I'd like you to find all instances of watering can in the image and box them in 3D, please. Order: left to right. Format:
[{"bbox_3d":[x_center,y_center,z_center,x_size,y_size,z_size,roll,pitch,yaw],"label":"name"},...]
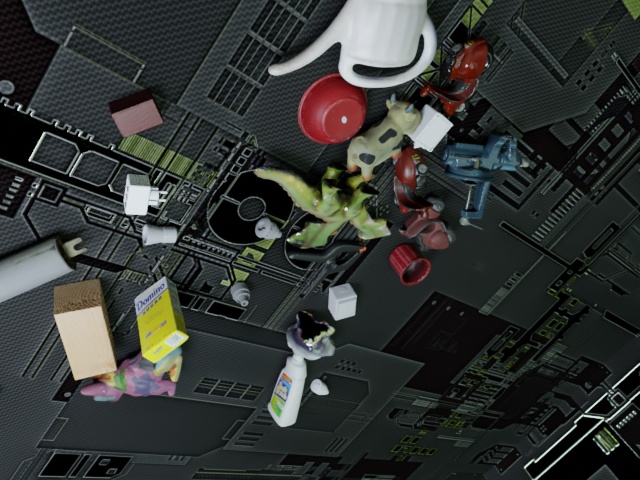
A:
[{"bbox_3d":[0.080,-0.393,0.961,0.349,0.106,0.219,-6,126,-23],"label":"watering can"}]

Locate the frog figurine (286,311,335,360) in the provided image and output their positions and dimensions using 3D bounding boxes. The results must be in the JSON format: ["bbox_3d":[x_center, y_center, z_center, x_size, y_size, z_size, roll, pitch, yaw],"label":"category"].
[{"bbox_3d":[-0.024,0.290,1.434,0.137,0.126,0.155,9,138,7],"label":"frog figurine"}]

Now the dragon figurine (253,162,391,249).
[{"bbox_3d":[0.004,-0.060,1.190,0.410,0.125,0.238,5,130,-29],"label":"dragon figurine"}]
